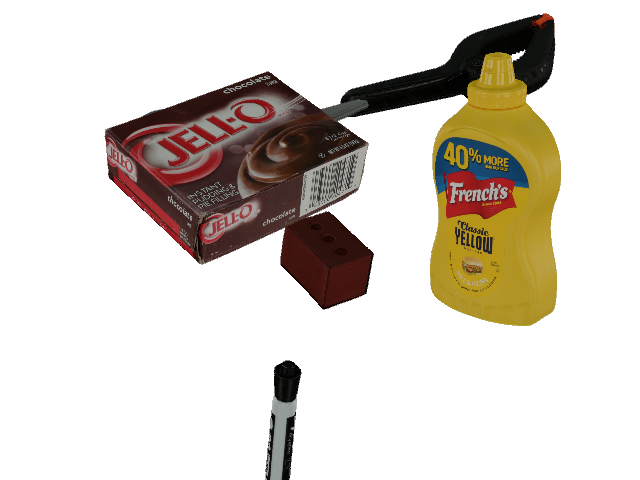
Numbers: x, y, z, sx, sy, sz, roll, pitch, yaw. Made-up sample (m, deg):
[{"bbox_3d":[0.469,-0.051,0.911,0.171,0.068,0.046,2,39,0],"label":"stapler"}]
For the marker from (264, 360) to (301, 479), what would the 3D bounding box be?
[{"bbox_3d":[-0.027,0.135,0.762,0.020,0.121,0.020,4,33,-3],"label":"marker"}]

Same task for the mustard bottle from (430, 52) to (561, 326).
[{"bbox_3d":[0.125,-0.039,0.767,0.096,0.192,0.058,19,30,41],"label":"mustard bottle"}]

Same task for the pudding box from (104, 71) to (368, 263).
[{"bbox_3d":[-0.045,-0.043,0.576,0.113,0.039,0.090,-24,49,-33],"label":"pudding box"}]

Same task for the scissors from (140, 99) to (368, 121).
[{"bbox_3d":[-0.064,-0.092,0.846,0.201,0.096,0.016,-36,-19,-28],"label":"scissors"}]

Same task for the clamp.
[{"bbox_3d":[0.145,-0.137,0.945,0.209,0.036,0.165,-32,45,-20],"label":"clamp"}]

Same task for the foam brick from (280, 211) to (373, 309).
[{"bbox_3d":[0.005,0.018,1.008,0.052,0.051,0.078,-18,43,-30],"label":"foam brick"}]
